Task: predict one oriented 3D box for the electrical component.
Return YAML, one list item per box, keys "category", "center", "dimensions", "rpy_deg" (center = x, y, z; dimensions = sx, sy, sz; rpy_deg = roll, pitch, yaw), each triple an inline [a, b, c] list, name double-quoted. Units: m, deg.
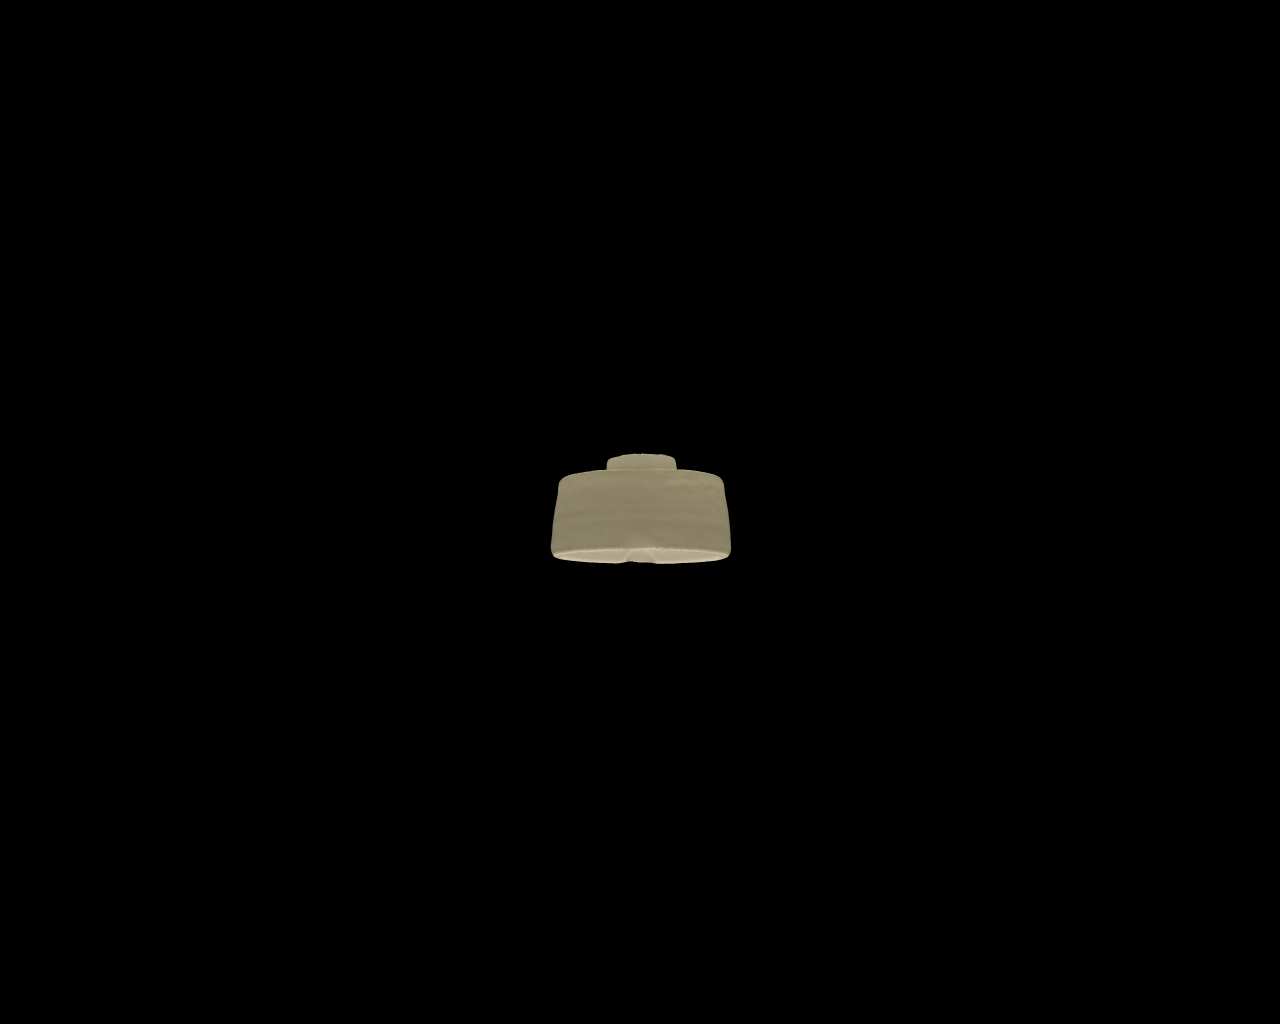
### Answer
- category: "electrical component"
  center: [0.001, -0.003, 0.650]
  dimensions: [0.108, 0.060, 0.108]
  rpy_deg: [0, -7, 0]
